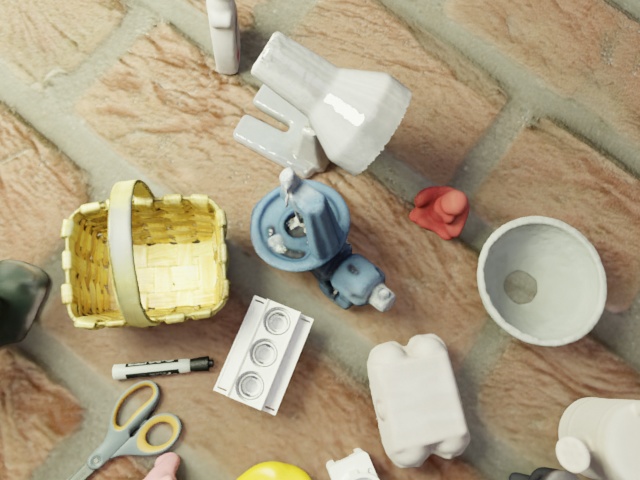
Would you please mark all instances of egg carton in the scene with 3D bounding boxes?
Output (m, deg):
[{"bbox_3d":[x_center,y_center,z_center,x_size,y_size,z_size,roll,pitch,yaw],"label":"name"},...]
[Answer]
[{"bbox_3d":[0.118,0.195,0.700,0.107,0.069,0.150,-12,77,-8],"label":"egg carton"}]

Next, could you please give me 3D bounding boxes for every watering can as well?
[{"bbox_3d":[0.354,0.235,0.646,0.173,0.194,0.101,-25,79,-10],"label":"watering can"}]

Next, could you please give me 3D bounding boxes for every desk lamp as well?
[{"bbox_3d":[-0.007,-0.154,0.703,0.203,0.213,0.118,27,75,3],"label":"desk lamp"}]

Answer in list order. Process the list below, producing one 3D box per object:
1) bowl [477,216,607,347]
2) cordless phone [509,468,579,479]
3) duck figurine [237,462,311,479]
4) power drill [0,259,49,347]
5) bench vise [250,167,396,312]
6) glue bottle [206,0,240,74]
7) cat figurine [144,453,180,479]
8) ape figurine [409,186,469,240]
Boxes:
[{"bbox_3d":[0.276,0.057,0.745,0.167,0.074,0.167,1,76,-4],"label":"bowl"},{"bbox_3d":[0.270,0.331,0.619,0.094,0.185,0.148,13,75,-1],"label":"cordless phone"},{"bbox_3d":[-0.056,0.297,0.651,0.104,0.086,0.077,-7,76,-6],"label":"duck figurine"},{"bbox_3d":[-0.381,0.047,0.624,0.075,0.208,0.230,17,75,0],"label":"power drill"},{"bbox_3d":[0.011,-0.008,0.665,0.207,0.219,0.121,24,75,2],"label":"bench vise"},{"bbox_3d":[-0.127,-0.293,0.749,0.037,0.173,0.078,-3,76,-5],"label":"glue bottle"},{"bbox_3d":[-0.207,0.296,0.623,0.128,0.117,0.067,-34,81,-12],"label":"cat figurine"},{"bbox_3d":[0.166,-0.041,0.752,0.076,0.092,0.078,-19,78,-9],"label":"ape figurine"}]
